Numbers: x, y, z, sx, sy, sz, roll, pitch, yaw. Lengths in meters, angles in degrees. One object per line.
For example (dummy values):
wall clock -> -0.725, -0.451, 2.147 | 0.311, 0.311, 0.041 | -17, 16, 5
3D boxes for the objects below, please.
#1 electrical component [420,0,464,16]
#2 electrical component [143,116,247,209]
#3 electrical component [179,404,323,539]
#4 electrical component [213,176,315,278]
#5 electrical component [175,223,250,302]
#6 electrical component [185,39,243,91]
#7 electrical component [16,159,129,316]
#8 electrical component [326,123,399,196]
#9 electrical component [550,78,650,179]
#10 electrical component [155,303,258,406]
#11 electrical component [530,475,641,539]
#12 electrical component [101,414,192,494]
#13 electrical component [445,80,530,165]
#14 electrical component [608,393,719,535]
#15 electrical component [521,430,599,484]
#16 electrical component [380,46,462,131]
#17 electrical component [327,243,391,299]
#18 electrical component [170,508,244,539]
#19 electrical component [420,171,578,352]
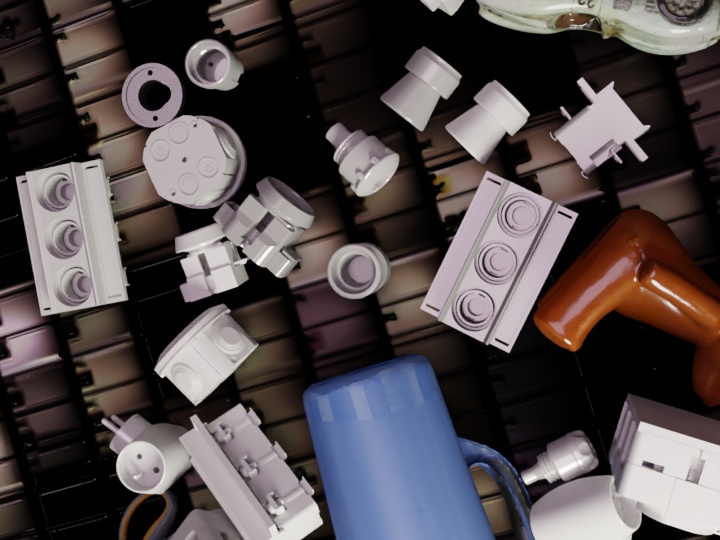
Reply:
electrical component -> 0.047, -0.254, 0.867 | 0.096, 0.062, 0.061 | 36, 98, 8
electrical component -> -0.141, -0.092, 0.916 | 0.080, 0.051, 0.080 | 0, 92, 11
electrical component -> -0.088, 0.174, 0.888 | 0.063, 0.078, 0.121 | -33, 57, -16
electrical component -> -0.075, -0.041, 0.902 | 0.078, 0.058, 0.057 | 42, 102, 7
electrical component -> -0.129, -0.009, 0.921 | 0.066, 0.048, 0.055 | -18, 96, 11
electrical component -> -0.122, -0.172, 0.912 | 0.040, 0.046, 0.040 | 0, 92, 11
electrical component -> -0.244, -0.028, 0.933 | 0.079, 0.063, 0.121 | -10, 90, 11
electrical component -> -0.002, -0.095, 0.893 | 0.048, 0.048, 0.062 | -46, 77, 9
electrical component -> 0.191, -0.110, 0.855 | 0.064, 0.042, 0.081 | -40, 84, 14
electrical component -> -0.129, 0.071, 0.906 | 0.051, 0.080, 0.080 | 45, 99, 1
electrical component -> 0.191, 0.206, 0.861 | 0.077, 0.043, 0.079 | -29, 120, 35
electrical component -> -0.187, 0.150, 0.921 | 0.079, 0.077, 0.044 | 36, 98, 9
electrical component -> 0.104, -0.120, 0.870 | 0.055, 0.045, 0.045 | -45, 83, 9
electrical component -> 0.238, 0.143, 0.799 | 0.089, 0.150, 0.061 | 17, 94, 10
electrical component -> 0.160, 0.156, 0.874 | 0.061, 0.035, 0.035 | -29, 86, 13
electrical component -> 0.050, -0.148, 0.879 | 0.045, 0.045, 0.055 | 39, 98, 7
electrical component -> 0.000, 0.000, 0.889 | 0.045, 0.055, 0.045 | 0, 92, 11
electrical component -> -0.141, 0.280, 0.906 | 0.150, 0.089, 0.061 | -53, 43, 9
electrical component -> 0.112, -0.007, 0.863 | 0.079, 0.063, 0.121 | 26, 97, 9
